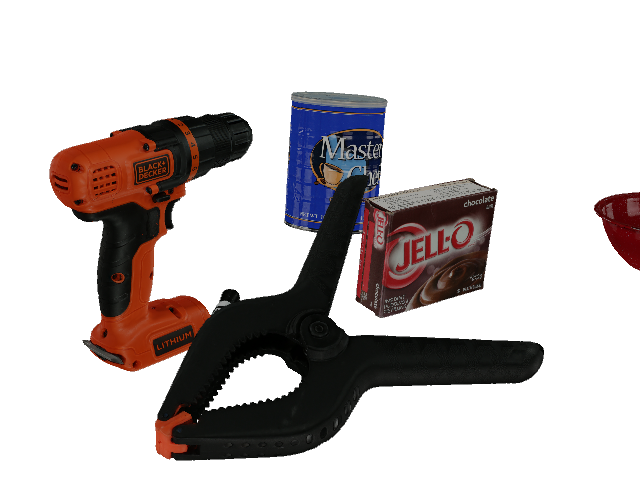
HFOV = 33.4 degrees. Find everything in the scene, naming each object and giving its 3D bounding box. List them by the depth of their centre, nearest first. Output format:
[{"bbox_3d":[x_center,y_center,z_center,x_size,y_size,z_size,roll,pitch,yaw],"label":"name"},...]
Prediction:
[{"bbox_3d":[-0.004,0.049,0.587,0.209,0.165,0.036,-23,-33,-23],"label":"clamp"},{"bbox_3d":[0.084,0.004,0.847,0.113,0.090,0.039,-14,31,-35],"label":"pudding box"},{"bbox_3d":[-0.125,-0.003,0.850,0.057,0.188,0.184,18,27,42],"label":"power drill"},{"bbox_3d":[-0.098,0.078,1.013,0.020,0.020,0.121,0,23,10],"label":"marker"},{"bbox_3d":[0.349,-0.002,1.044,0.162,0.055,0.162,0,17,0],"label":"bowl"},{"bbox_3d":[0.015,-0.085,1.149,0.103,0.140,0.103,4,12,-1],"label":"coffee can"}]
